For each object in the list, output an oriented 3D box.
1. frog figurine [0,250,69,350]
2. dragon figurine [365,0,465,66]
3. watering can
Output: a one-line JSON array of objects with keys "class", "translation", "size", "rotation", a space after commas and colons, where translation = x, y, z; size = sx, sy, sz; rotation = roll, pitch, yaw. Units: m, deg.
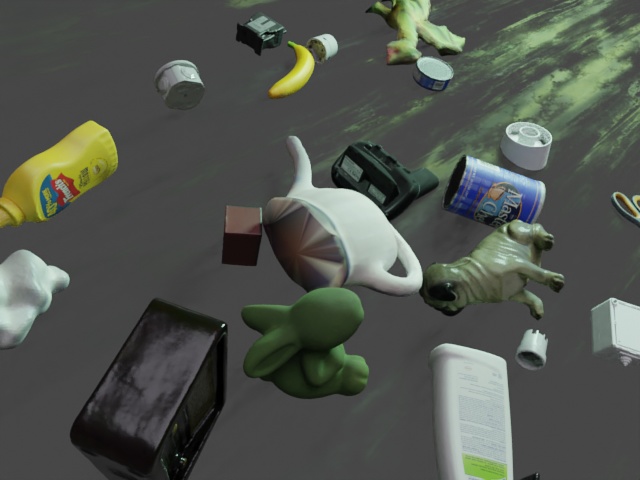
[{"class": "frog figurine", "translation": [-0.388, 0.069, 0.602], "size": [0.138, 0.121, 0.160], "rotation": [24, 14, 14]}, {"class": "dragon figurine", "translation": [0.258, -0.544, 1.278], "size": [0.243, 0.120, 0.418], "rotation": [45, 54, -1]}, {"class": "watering can", "translation": [0.002, -0.038, 0.761], "size": [0.352, 0.102, 0.226], "rotation": [46, 33, 22]}]
